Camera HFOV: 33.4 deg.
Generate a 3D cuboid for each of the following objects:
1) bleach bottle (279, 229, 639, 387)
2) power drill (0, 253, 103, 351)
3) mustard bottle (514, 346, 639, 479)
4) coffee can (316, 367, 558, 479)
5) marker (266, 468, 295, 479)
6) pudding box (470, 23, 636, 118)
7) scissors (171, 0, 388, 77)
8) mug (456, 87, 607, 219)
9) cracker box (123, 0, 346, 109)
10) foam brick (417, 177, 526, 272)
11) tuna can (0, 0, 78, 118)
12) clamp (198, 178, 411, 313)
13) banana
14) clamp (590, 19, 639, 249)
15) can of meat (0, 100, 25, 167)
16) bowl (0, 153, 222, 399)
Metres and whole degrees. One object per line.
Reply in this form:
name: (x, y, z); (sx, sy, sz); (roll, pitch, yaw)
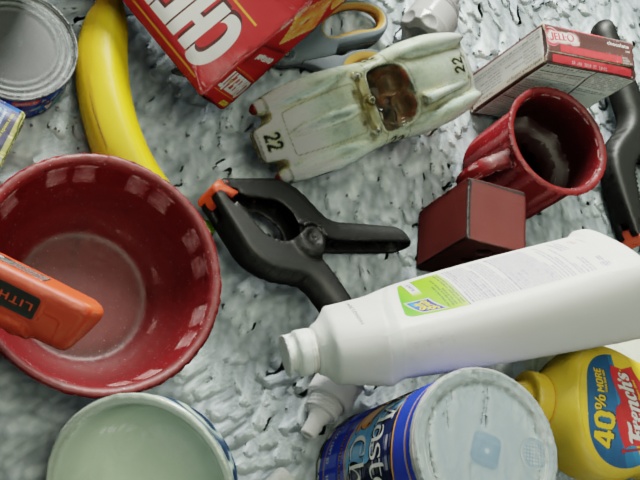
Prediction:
bleach bottle: (0.094, 0.051, 0.728); (0.250, 0.103, 0.068); (-10, 107, -15)
power drill: (-0.197, 0.104, 0.594); (0.184, 0.057, 0.187); (29, 86, -8)
mustard bottle: (0.205, 0.124, 0.750); (0.191, 0.058, 0.096); (13, 67, -21)
coffee can: (0.072, 0.149, 0.699); (0.102, 0.141, 0.103); (9, 67, -23)
marker: (-0.063, 0.191, 0.689); (0.121, 0.020, 0.020); (-37, 89, -31)
pudding box: (0.189, -0.134, 0.883); (0.089, 0.114, 0.039); (7, 70, -24)
scissors: (-0.013, -0.131, 0.841); (0.201, 0.016, 0.096); (-32, 87, -32)
mug: (0.160, -0.061, 0.859); (0.117, 0.082, 0.093); (-20, 80, -31)
cracker box: (-0.047, -0.226, 0.754); (0.214, 0.072, 0.164); (-40, 82, 6)
foam brick: (0.115, -0.006, 0.819); (0.053, 0.078, 0.051); (13, 67, -20)
tuna can: (-0.212, -0.127, 0.730); (0.086, 0.034, 0.086); (9, 66, -21)
clamp: (-0.005, 0.001, 0.773); (0.171, 0.039, 0.120); (39, 42, -14)
banana: (-0.138, -0.086, 0.753); (0.069, 0.037, 0.198); (-10, 76, -58)
clamp: (0.308, -0.084, 0.966); (0.164, 0.036, 0.210); (19, 66, -19)
can of meat: (-0.245, -0.057, 0.675); (0.084, 0.058, 0.102); (28, 62, -16)
bowl: (-0.148, 0.028, 0.689); (0.161, 0.055, 0.162); (9, 67, -23)
